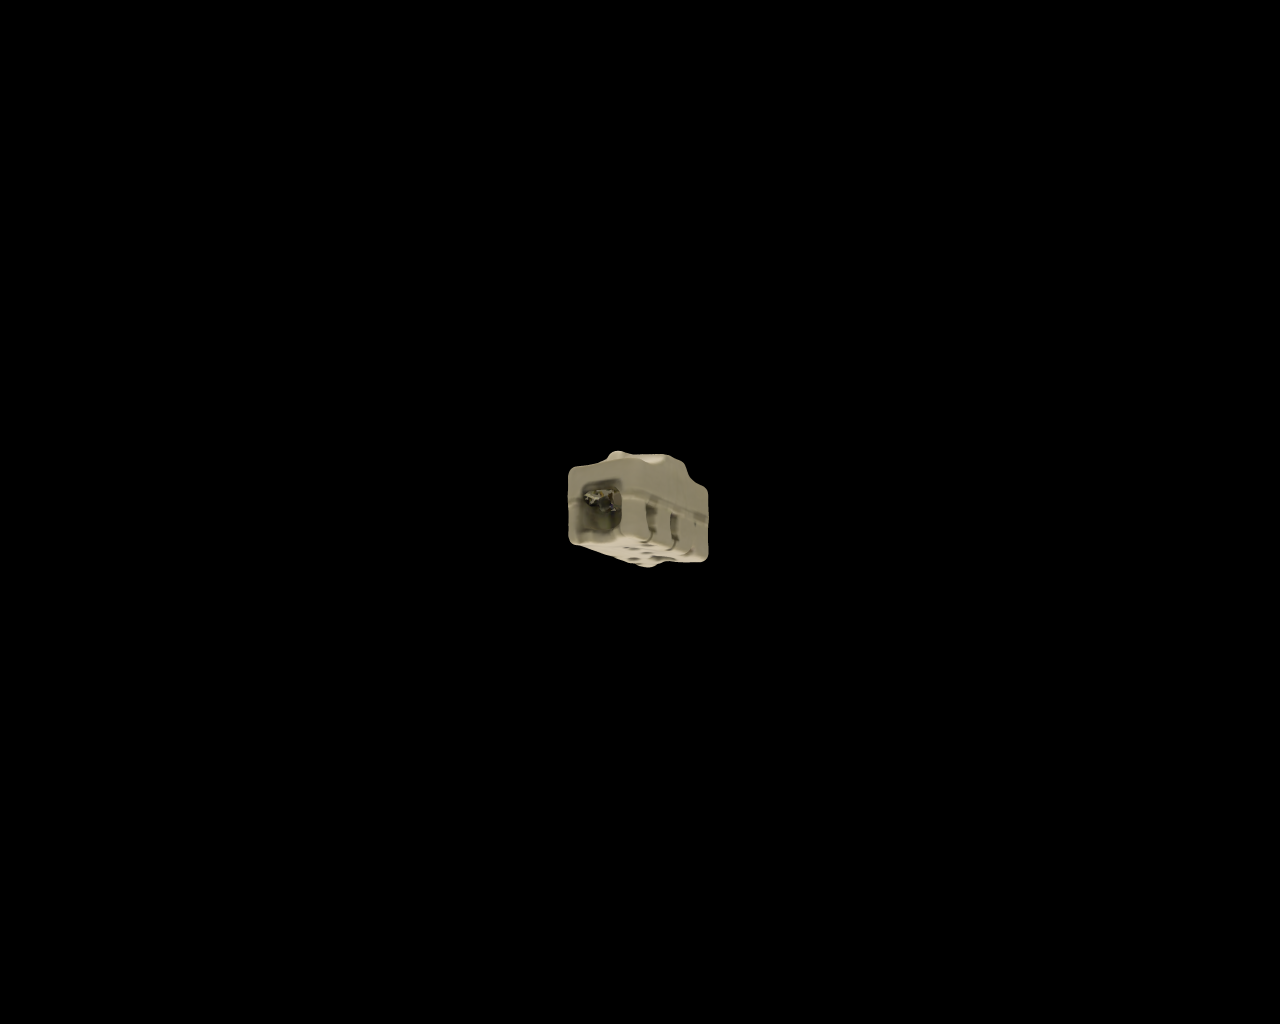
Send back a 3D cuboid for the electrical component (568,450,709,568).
[{"bbox_3d":[0.001,-0.003,0.650,0.050,0.056,0.089,-8,-16,31],"label":"electrical component"}]
